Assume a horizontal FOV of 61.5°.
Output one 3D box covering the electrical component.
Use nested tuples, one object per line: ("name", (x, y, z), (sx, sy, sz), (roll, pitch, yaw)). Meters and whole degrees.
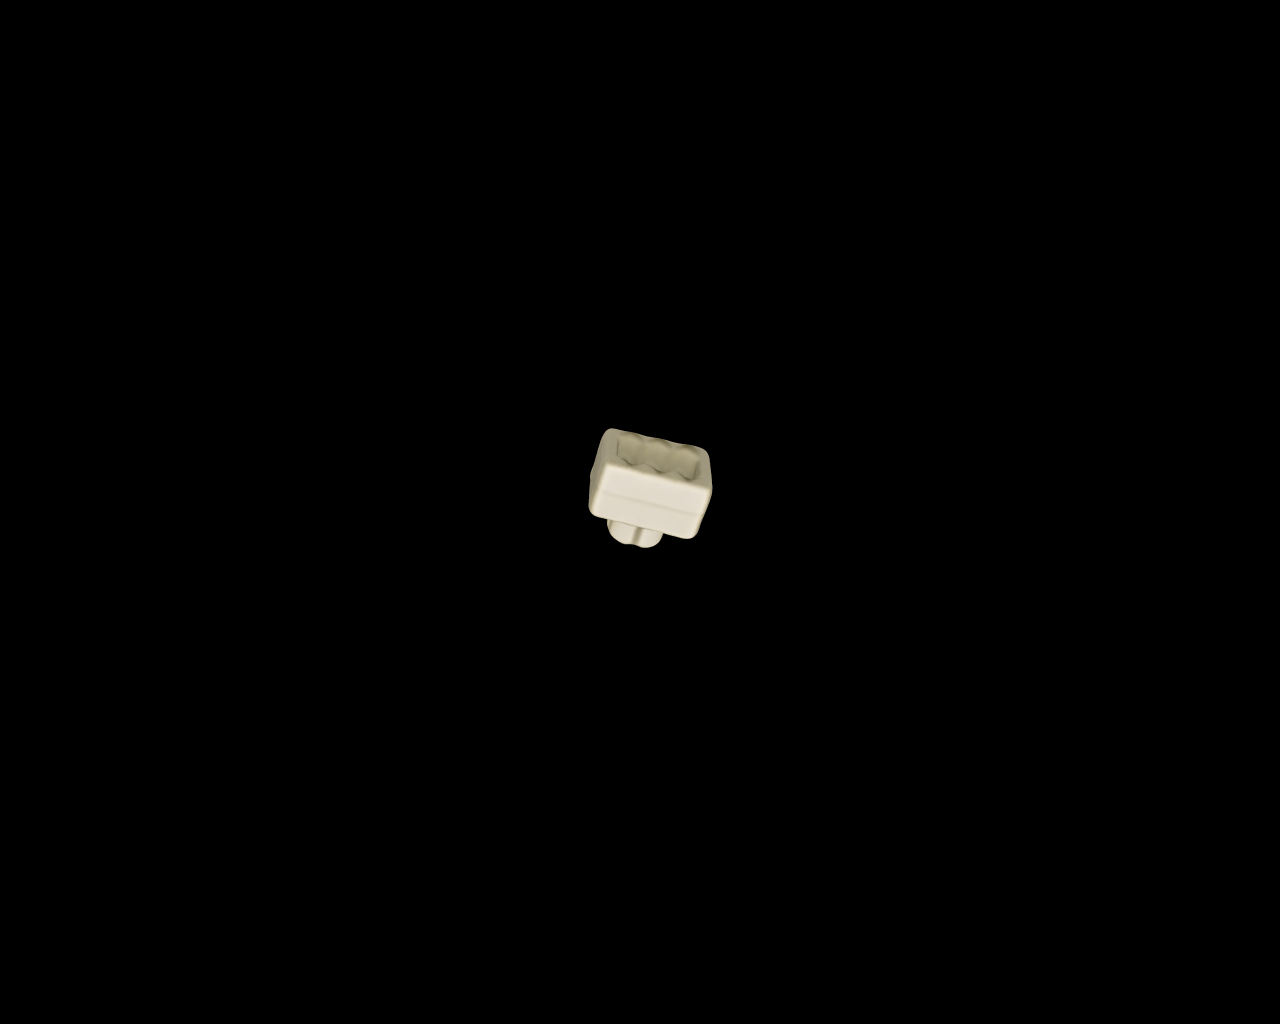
("electrical component", (0.001, -0.003, 0.650), (0.066, 0.076, 0.047), (14, 33, -9))
